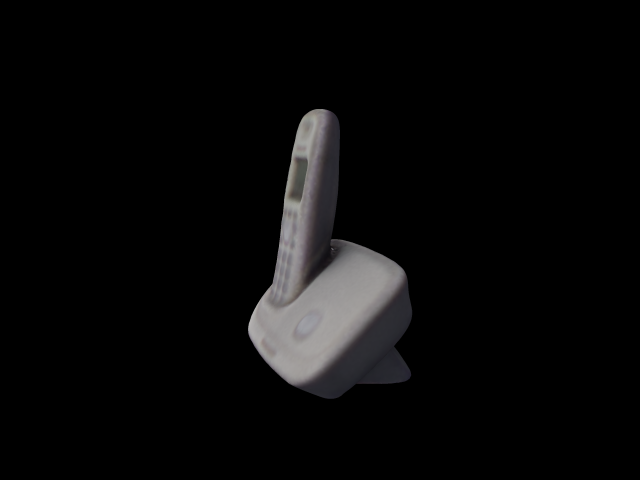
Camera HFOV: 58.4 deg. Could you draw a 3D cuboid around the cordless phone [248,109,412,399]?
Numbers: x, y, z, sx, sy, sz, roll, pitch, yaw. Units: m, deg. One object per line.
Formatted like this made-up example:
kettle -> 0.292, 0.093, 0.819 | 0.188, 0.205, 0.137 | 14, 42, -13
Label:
cordless phone -> 0.004, 0.001, 0.400 | 0.094, 0.185, 0.147 | -5, 11, -24
